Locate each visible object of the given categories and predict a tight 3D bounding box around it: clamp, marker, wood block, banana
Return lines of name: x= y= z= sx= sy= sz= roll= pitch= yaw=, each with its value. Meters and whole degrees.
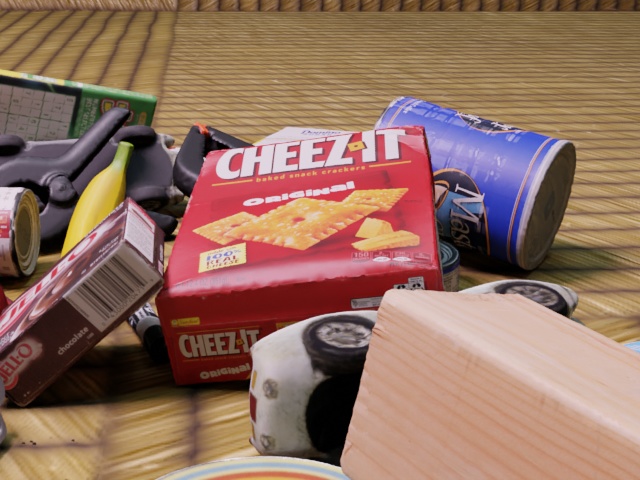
clamp: x=-0.073 y=-0.038 z=0.884 sx=0.164 sy=0.036 sz=0.210 roll=-12 pitch=37 yaw=-32
marker: x=-0.116 y=0.051 z=0.695 sx=0.020 sy=0.020 sz=0.121 roll=-7 pitch=19 yaw=-22
wood block: x=0.108 y=0.096 z=0.413 sx=0.090 sy=0.091 sz=0.206 roll=4 pitch=15 yaw=-36
clamp: x=-0.202 y=-0.030 z=0.866 sx=0.171 sy=0.120 sz=0.039 roll=-29 pitch=-15 yaw=-24
banana: x=-0.168 y=-0.004 z=0.783 sx=0.037 sy=0.070 sz=0.198 roll=10 pitch=30 yaw=-10

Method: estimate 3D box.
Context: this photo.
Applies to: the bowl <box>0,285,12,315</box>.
bowl: x=-0.278 y=0.033 z=0.689 sx=0.162 sy=0.055 sz=0.162 roll=0 pitch=17 yaw=0

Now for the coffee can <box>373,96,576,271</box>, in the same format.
coffee can: x=0.115 y=-0.046 z=0.835 sx=0.140 sy=0.103 sz=0.102 roll=20 pitch=24 yaw=25

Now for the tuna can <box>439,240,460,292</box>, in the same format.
tuna can: x=0.057 y=0.023 z=0.762 sx=0.086 sy=0.034 sz=0.086 roll=1 pitch=18 yaw=0

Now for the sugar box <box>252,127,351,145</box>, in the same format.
sugar box: x=-0.024 y=-0.072 z=1.038 sx=0.093 sy=0.048 sz=0.176 roll=6 pitch=16 yaw=20

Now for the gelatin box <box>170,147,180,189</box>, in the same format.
gelatin box: x=-0.141 y=-0.068 z=1.044 sx=0.089 sy=0.030 sz=0.073 roll=3 pitch=19 yaw=5

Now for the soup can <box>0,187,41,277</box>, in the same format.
soup can: x=-0.265 y=-0.006 z=0.785 sx=0.102 sy=0.068 sz=0.068 roll=1 pitch=18 yaw=1

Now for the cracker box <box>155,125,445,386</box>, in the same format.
cracker box: x=-0.005 y=0.001 z=0.690 sx=0.164 sy=0.072 sz=0.213 roll=-6 pitch=28 yaw=6

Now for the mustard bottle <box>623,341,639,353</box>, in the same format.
mustard bottle: x=0.186 y=0.082 z=0.544 sx=0.191 sy=0.058 sz=0.096 roll=-6 pitch=20 yaw=-21

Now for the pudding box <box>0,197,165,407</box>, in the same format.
pudding box: x=-0.142 y=0.034 z=0.623 sx=0.113 sy=0.039 sz=0.090 roll=-39 pitch=20 yaw=6
